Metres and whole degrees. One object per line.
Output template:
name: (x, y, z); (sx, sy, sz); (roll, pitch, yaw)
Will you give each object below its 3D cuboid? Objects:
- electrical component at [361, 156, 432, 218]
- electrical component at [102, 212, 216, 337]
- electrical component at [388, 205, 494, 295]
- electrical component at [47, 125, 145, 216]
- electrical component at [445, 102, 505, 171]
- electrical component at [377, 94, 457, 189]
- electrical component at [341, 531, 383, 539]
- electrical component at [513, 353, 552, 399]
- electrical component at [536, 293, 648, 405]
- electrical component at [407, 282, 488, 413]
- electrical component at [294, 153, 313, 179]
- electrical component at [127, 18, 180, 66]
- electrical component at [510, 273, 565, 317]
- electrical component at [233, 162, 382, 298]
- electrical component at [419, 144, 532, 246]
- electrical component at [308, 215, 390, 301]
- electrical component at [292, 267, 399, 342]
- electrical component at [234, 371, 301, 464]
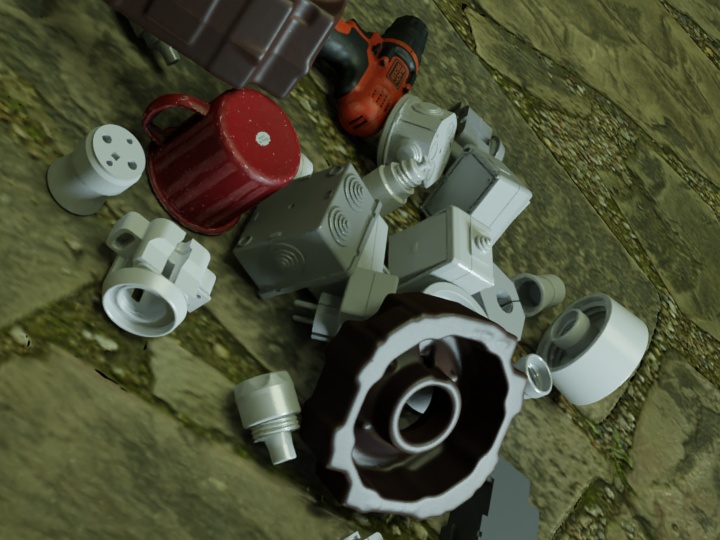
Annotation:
electrical component: (0.029, -0.076, 0.955); (0.040, 0.078, 0.040); (44, 28, -30)
electrical component: (-0.139, 0.007, 0.724); (0.078, 0.058, 0.057); (41, 40, -25)
electrical component: (0.072, -0.012, 0.943); (0.061, 0.096, 0.061); (29, 48, -35)
electrical component: (-0.178, -0.068, 0.726); (0.045, 0.055, 0.045); (27, 50, -37)
electrical component: (0.108, -0.123, 1.085); (0.057, 0.058, 0.078); (38, 44, -24)
electrical component: (0.052, -0.117, 0.992); (0.051, 0.080, 0.080); (21, 36, 17)
electrical component: (0.007, 0.248, 0.738); (0.079, 0.063, 0.121); (-16, 80, -52)
electrical component: (0.149, 0.104, 1.001); (0.040, 0.046, 0.040); (27, 50, -37)
electrical component: (0.221, 0.072, 1.058); (0.060, 0.108, 0.108); (41, 42, -16)
electrical component: (0.063, 0.071, 0.912); (0.108, 0.060, 0.108); (27, 49, -37)
electrical component: (-0.070, -0.086, 0.877); (0.061, 0.035, 0.035); (21, 53, -37)
electrical component: (-0.159, -0.189, 0.839); (0.035, 0.035, 0.061); (-30, 94, -52)
electrical component: (0.181, 0.023, 1.093); (0.065, 0.044, 0.044); (-6, 73, -55)
electrical component: (-0.041, -0.032, 0.827); (0.048, 0.100, 0.099); (56, 36, -29)
electrical component: (0.108, -0.059, 1.021); (0.061, 0.096, 0.061); (22, 23, -40)
electrical component: (0.000, 0.000, 0.895); (0.075, 0.047, 0.083); (51, 35, -40)
electrical component: (-0.016, 0.040, 0.838); (0.076, 0.083, 0.047); (13, 48, 2)
electrical component: (-0.062, 0.105, 0.762); (0.043, 0.043, 0.062); (-5, 73, -50)
